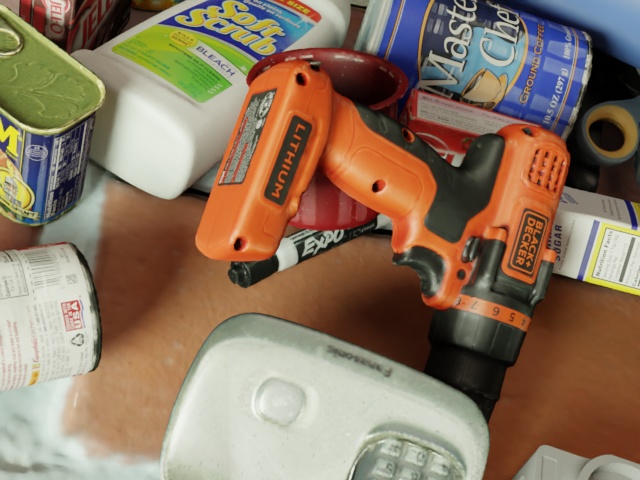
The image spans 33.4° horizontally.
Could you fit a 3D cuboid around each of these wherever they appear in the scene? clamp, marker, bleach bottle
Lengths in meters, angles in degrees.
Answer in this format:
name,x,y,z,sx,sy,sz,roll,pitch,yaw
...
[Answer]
name,x,y,z,sx,sy,sz,roll,pitch,yaw
clamp,0.219,-0.117,0.807,0.164,0.036,0.210,-4,56,-25
marker,-0.004,0.001,0.634,0.120,0.020,0.020,-24,62,-35
bleach bottle,-0.057,-0.127,0.697,0.102,0.068,0.250,33,45,8

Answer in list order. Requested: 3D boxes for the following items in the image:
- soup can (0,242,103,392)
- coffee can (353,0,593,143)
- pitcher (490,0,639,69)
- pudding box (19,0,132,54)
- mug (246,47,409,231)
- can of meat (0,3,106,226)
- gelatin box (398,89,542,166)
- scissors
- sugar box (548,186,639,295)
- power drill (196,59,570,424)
name,x,y,z,sx,sy,sz,roll,pitch,yaw
soup can,-0.162,0.040,0.507,0.102,0.069,0.068,-10,55,-28
coffee can,0.094,-0.111,0.710,0.140,0.103,0.102,18,47,-6
pitcher,0.253,-0.184,0.739,0.243,0.149,0.144,31,46,14
pudding box,-0.148,-0.148,0.660,0.039,0.090,0.113,20,46,-2
mug,-0.005,-0.054,0.623,0.093,0.081,0.117,25,39,32
can of meat,-0.171,-0.067,0.585,0.102,0.084,0.057,37,49,12
gelatin box,0.086,-0.049,0.673,0.089,0.073,0.030,14,48,-9
scissors,0.225,-0.107,0.768,0.096,0.016,0.201,13,51,-11
sugar box,0.206,0.008,0.642,0.176,0.048,0.093,13,14,11
power drill,0.035,0.004,0.551,0.187,0.057,0.184,22,80,-26
